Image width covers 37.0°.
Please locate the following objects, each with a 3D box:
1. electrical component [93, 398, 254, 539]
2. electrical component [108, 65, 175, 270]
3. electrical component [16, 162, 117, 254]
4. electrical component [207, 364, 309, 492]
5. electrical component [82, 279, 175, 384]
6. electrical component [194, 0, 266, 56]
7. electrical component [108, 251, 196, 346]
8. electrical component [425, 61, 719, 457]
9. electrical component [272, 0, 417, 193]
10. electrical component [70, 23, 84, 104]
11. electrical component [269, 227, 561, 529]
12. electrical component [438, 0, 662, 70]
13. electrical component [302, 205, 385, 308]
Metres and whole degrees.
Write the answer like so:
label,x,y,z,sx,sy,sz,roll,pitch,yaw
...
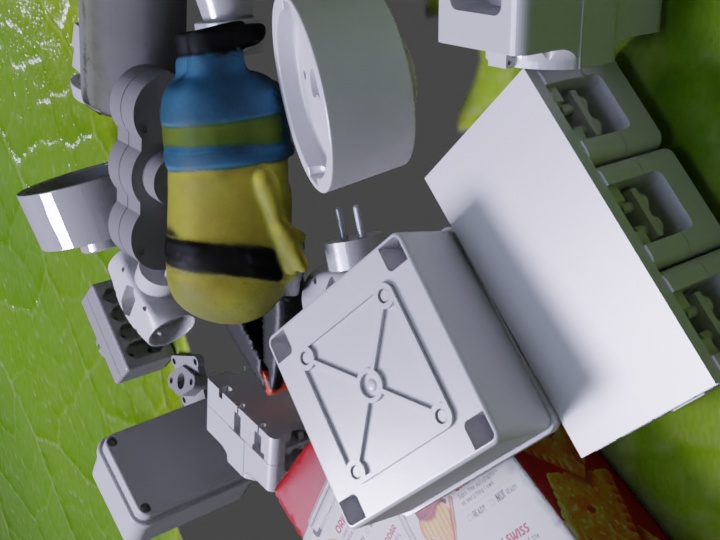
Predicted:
label,x,y,z,sx,sy,sz,roll,pitch,yaw
electrical component,-0.145,0.155,0.850,0.078,0.113,0.057,57,145,21
electrical component,-0.133,-0.065,0.735,0.074,0.052,0.138,28,120,47
electrical component,-0.214,-0.048,0.867,0.108,0.108,0.060,5,115,53
electrical component,-0.069,0.114,0.782,0.089,0.050,0.055,35,130,41
electrical component,-0.212,0.058,0.958,0.076,0.047,0.083,-42,70,53
electrical component,-0.085,-0.166,0.690,0.045,0.045,0.055,14,116,51
electrical component,-0.166,0.009,0.878,0.077,0.043,0.079,57,142,22
electrical component,0.107,-0.008,0.478,0.150,0.062,0.089,62,144,15
electrical component,-0.004,-0.101,0.583,0.108,0.060,0.108,166,90,-77
electrical component,-0.204,-0.162,0.856,0.066,0.048,0.055,40,126,38
electrical component,0.023,0.052,0.516,0.109,0.056,0.108,-40,67,37
electrical component,0.080,-0.116,0.444,0.050,0.089,0.055,24,123,47
electrical component,0.000,0.000,0.645,0.077,0.043,0.079,-1,102,54
